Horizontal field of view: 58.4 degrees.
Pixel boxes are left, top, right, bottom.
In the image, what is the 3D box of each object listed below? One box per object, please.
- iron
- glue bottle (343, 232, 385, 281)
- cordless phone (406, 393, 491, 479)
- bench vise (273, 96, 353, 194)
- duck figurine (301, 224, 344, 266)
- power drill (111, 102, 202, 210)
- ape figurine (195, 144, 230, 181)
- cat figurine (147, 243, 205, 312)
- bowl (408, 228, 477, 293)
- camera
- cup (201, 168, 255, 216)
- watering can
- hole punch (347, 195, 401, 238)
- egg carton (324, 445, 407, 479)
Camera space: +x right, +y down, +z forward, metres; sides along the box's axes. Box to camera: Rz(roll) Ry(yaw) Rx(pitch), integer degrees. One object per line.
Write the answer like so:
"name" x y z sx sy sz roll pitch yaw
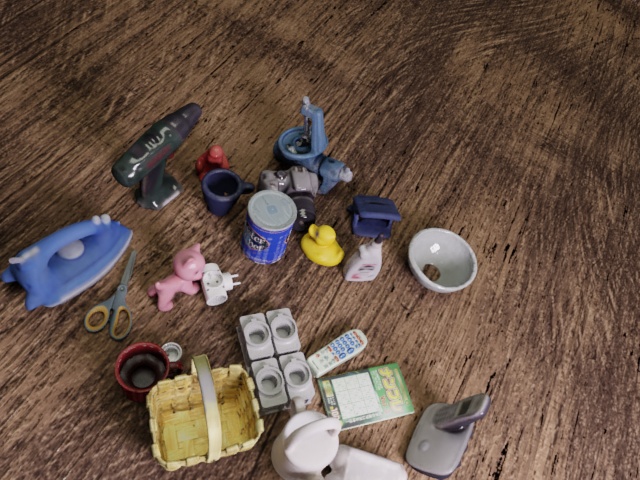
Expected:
"iron" -0.475 0.014 1.104 0.118 0.141 0.259 42 57 14
"glue bottle" 0.106 0.034 1.235 0.078 0.173 0.037 -4 58 -18
"cordless phone" 0.242 0.355 1.053 0.094 0.185 0.148 29 54 5
"bench vise" -0.003 -0.229 1.350 0.207 0.219 0.121 22 54 -1
"duck figurine" 0.012 0.005 1.282 0.104 0.086 0.078 34 55 8
"power drill" -0.341 -0.168 1.221 0.075 0.208 0.230 35 55 9
"ape figurine" -0.246 -0.185 1.330 0.078 0.092 0.076 21 54 -1
"cat figurine" -0.278 0.067 1.139 0.067 0.117 0.128 44 57 15
"bowl" 0.272 0.058 1.327 0.167 0.074 0.167 8 56 -11
"camera" -0.065 -0.097 1.318 0.143 0.101 0.136 -2 58 -17
"cup" -0.208 -0.099 1.283 0.118 0.095 0.091 -2 58 -17
"watering can" -0.015 0.352 0.977 0.101 0.194 0.172 -29 69 -30
"hole punch" 0.128 -0.068 1.359 0.109 0.091 0.101 4 56 -13
"egg carton" 0.081 0.436 1.025 0.150 0.069 0.107 18 54 -3
